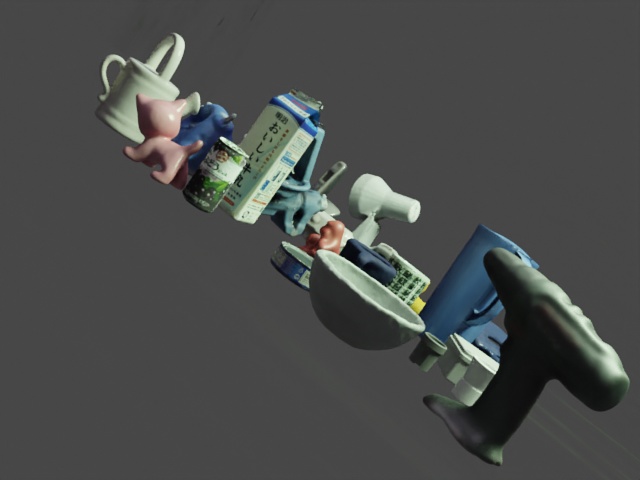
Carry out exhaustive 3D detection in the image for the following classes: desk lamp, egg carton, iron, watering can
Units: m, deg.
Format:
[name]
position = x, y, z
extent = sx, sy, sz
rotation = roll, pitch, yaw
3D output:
[desk lamp]
position = 0.143, -0.041, 1.454
extent = 0.202, 0.213, 0.118
rotation = 40, 8, 33
[egg carton]
position = 0.003, -0.021, 1.256
extent = 0.150, 0.069, 0.108
rotation = 40, 8, 29
[iron]
position = -0.225, -0.201, 1.071
extent = 0.119, 0.141, 0.257
rotation = 31, 8, -33
[watering can]
position = -0.292, -0.271, 1.003
extent = 0.100, 0.194, 0.173
rotation = 39, 8, 28

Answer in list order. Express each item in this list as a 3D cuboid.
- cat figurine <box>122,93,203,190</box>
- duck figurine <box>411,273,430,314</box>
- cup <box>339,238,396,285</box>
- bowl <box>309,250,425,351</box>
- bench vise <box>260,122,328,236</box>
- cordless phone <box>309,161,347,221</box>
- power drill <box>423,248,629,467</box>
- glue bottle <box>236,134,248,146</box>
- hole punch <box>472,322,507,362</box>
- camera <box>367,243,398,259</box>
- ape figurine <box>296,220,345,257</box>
[cat figurine]
position = -0.231, -0.157, 0.856
extent = 0.127, 0.117, 0.067
rotation = 37, 7, 15
[duck figurine]
position = 0.206, 0.114, 1.256
extent = 0.104, 0.086, 0.078
rotation = 36, 7, 7
[cup]
position = 0.053, 0.058, 0.869
extent = 0.091, 0.095, 0.118
rotation = 37, 7, 12
[bowl]
position = 0.045, 0.088, 0.722
extent = 0.167, 0.074, 0.167
rotation = 35, 7, -5
[bench vise]
position = -0.050, -0.131, 1.116
extent = 0.121, 0.219, 0.208
rotation = 39, 8, 25
[cordless phone]
position = 0.013, -0.110, 1.415
extent = 0.094, 0.185, 0.147
rotation = 31, 8, -32
[power drill]
position = 0.220, 0.139, 0.665
extent = 0.076, 0.208, 0.228
rotation = 29, 9, -41
[glue bottle]
position = -0.151, -0.194, 1.242
extent = 0.078, 0.173, 0.037
rotation = 34, 7, -13
[hole punch]
position = 0.350, 0.226, 1.184
extent = 0.109, 0.091, 0.101
rotation = 34, 7, -10
[camera]
position = 0.130, 0.066, 1.155
extent = 0.143, 0.100, 0.137
rotation = 37, 7, 11
[ape figurine]
position = 0.009, 0.004, 1.034
extent = 0.076, 0.092, 0.078
rotation = 36, 7, 0
